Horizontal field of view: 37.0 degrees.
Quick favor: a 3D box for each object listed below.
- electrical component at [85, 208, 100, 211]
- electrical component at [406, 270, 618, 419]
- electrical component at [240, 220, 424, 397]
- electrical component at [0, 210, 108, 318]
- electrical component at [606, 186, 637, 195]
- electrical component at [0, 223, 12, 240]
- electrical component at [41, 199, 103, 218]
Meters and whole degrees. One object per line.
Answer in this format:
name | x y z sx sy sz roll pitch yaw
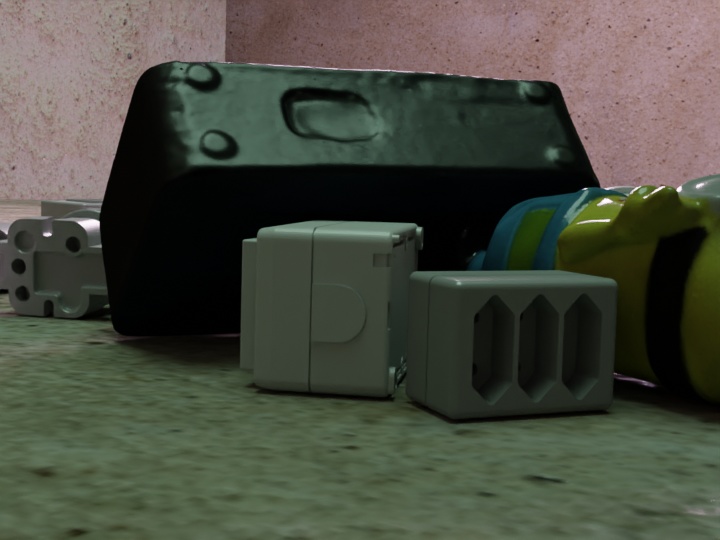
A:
electrical component | -0.136 -0.018 0.742 0.089 0.061 0.150 0 5 -21
electrical component | 0.047 0.024 0.404 0.066 0.047 0.077 0 5 -22
electrical component | -0.009 0.012 0.439 0.061 0.061 0.096 3 5 10
electrical component | -0.163 -0.004 0.611 0.078 0.058 0.057 3 8 13
electrical component | 0.149 -0.005 0.597 0.080 0.080 0.051 2 10 4
electrical component | -0.242 -0.010 0.731 0.043 0.043 0.081 2 5 -2
electrical component | -0.204 -0.031 0.911 0.109 0.056 0.109 -1 5 -33
